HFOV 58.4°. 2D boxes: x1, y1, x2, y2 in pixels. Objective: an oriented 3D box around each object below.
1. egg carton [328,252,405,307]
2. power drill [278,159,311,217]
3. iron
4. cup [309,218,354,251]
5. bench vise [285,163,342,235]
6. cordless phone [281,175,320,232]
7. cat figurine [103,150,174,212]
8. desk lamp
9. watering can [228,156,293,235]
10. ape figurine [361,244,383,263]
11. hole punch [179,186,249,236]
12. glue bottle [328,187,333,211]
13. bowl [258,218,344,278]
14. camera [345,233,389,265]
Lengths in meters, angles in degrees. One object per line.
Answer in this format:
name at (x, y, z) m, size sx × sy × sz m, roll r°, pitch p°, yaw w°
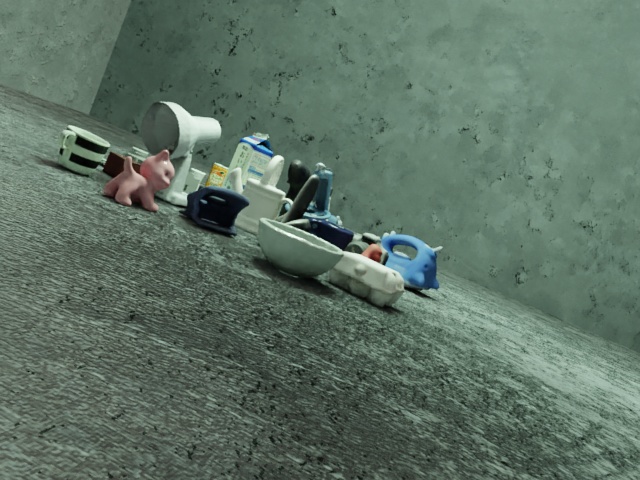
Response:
egg carton at (0.089, 0.075, 1.125) m, size 0.150 × 0.069 × 0.107 m, roll 25°, pitch 6°, yaw 25°
power drill at (-0.081, -0.126, 1.664) m, size 0.075 × 0.208 × 0.230 m, roll 23°, pitch 5°, yaw 5°
iron at (0.223, 0.045, 1.595) m, size 0.257 × 0.141 × 0.119 m, roll 28°, pitch 7°, yaw 42°
cup at (0.013, 0.005, 1.363) m, size 0.118 × 0.095 × 0.091 m, roll 21°, pitch 6°, yaw -23°
bench vise at (-0.011, -0.089, 1.523) m, size 0.121 × 0.220 × 0.208 m, roll 25°, pitch 6°, yaw 21°
cordless phone at (-0.056, -0.063, 1.259) m, size 0.094 × 0.185 × 0.147 m, roll 23°, pitch 5°, yaw 0°
cat figurine at (-0.324, -0.120, 1.068) m, size 0.067 × 0.118 × 0.128 m, roll 25°, pitch 6°, yaw 27°
desk lamp at (-0.316, -0.191, 1.297) m, size 0.117 × 0.213 × 0.204 m, roll 25°, pitch 6°, yaw 27°
watering can at (-0.142, -0.116, 1.384) m, size 0.173 × 0.194 × 0.101 m, roll 22°, pitch 5°, yaw -13°
ape figurine at (0.113, 0.054, 1.308) m, size 0.076 × 0.092 × 0.078 m, roll 24°, pitch 5°, yaw 17°
hole punch at (-0.215, -0.070, 1.170) m, size 0.109 × 0.091 × 0.100 m, roll 19°, pitch 7°, yaw -38°
glue bottle at (0.001, -0.077, 1.705) m, size 0.037 × 0.173 × 0.078 m, roll 26°, pitch 6°, yaw 34°
bowl at (-0.045, 0.024, 1.040) m, size 0.167 × 0.075 × 0.167 m, roll 23°, pitch 5°, yaw -2°
camera at (0.098, 0.025, 1.495) m, size 0.142 × 0.101 × 0.137 m, roll 25°, pitch 6°, yaw 22°
